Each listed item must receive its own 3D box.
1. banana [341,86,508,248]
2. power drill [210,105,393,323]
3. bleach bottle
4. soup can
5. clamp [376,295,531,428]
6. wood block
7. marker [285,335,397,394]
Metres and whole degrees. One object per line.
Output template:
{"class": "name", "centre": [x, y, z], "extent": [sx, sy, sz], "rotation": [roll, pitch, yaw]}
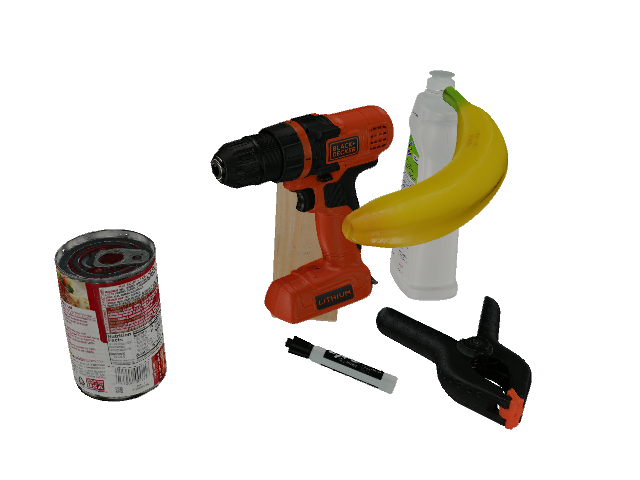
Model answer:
{"class": "banana", "centre": [0.081, -0.040, 0.700], "extent": [0.070, 0.037, 0.197], "rotation": [20, 37, 16]}
{"class": "power drill", "centre": [-0.014, -0.022, 0.969], "extent": [0.184, 0.188, 0.057], "rotation": [-17, 32, -31]}
{"class": "bleach bottle", "centre": [0.127, -0.065, 1.211], "extent": [0.068, 0.251, 0.102], "rotation": [-2, 24, -13]}
{"class": "soup can", "centre": [-0.144, 0.053, 0.745], "extent": [0.068, 0.102, 0.068], "rotation": [-1, 29, 0]}
{"class": "clamp", "centre": [0.138, 0.098, 0.928], "extent": [0.120, 0.039, 0.172], "rotation": [-15, 36, -23]}
{"class": "wood block", "centre": [-0.015, -0.008, 1.398], "extent": [0.090, 0.206, 0.091], "rotation": [4, 25, 0]}
{"class": "marker", "centre": [0.021, 0.127, 1.101], "extent": [0.121, 0.020, 0.020], "rotation": [22, 2, 6]}
